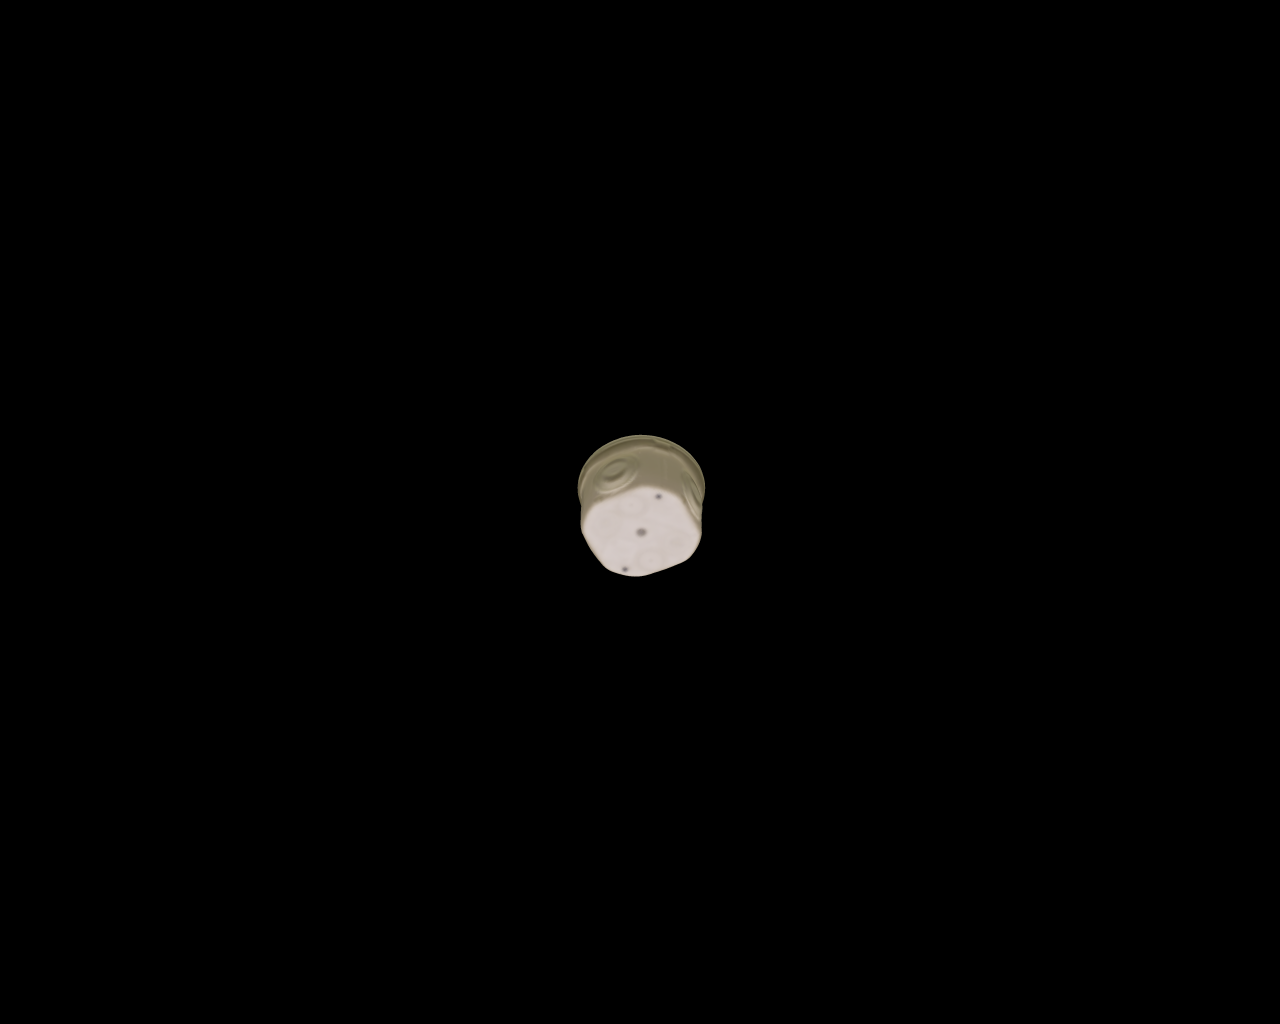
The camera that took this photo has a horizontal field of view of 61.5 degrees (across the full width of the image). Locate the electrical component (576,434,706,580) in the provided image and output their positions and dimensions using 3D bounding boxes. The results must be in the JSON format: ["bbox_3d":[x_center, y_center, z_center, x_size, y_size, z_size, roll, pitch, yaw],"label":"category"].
[{"bbox_3d":[0.001,-0.003,0.650,0.080,0.080,0.051,0,39,0],"label":"electrical component"}]
